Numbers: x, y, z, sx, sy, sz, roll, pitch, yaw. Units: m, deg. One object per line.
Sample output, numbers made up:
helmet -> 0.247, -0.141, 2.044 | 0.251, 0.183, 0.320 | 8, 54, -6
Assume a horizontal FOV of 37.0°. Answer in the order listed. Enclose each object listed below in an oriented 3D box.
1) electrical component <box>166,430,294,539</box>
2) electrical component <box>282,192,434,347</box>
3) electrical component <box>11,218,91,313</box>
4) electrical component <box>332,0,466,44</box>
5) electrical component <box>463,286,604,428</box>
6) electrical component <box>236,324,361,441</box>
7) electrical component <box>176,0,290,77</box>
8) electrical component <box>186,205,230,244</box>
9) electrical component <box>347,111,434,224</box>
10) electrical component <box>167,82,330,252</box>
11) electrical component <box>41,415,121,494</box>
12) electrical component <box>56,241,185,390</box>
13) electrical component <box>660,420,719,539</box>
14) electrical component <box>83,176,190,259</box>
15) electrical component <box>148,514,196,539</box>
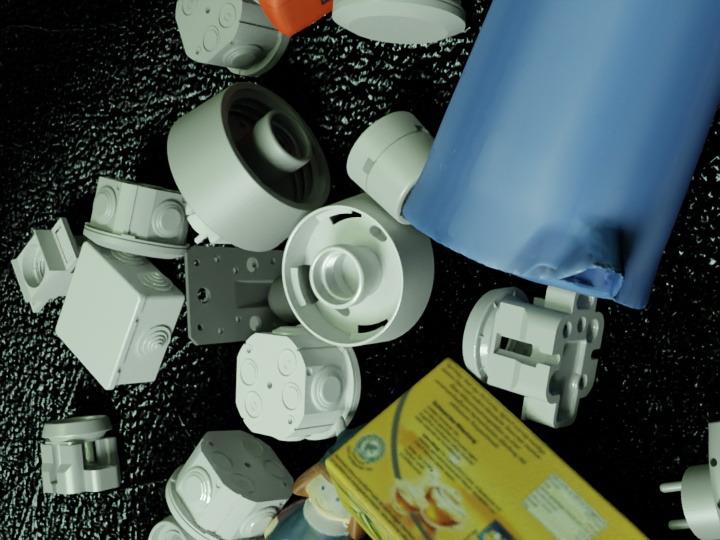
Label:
electrical component -> -0.090, 0.154, 0.752 | 0.080, 0.080, 0.051 | 48, 115, 32
electrical component -> 0.000, 0.000, 0.695 | 0.099, 0.064, 0.099 | 5, 100, 31
electrical component -> -0.252, -0.003, 0.910 | 0.081, 0.064, 0.042 | -42, 62, 34
electrical component -> 0.025, -0.169, 0.646 | 0.080, 0.080, 0.051 | 2, 86, 43
electrical component -> 0.095, 0.041, 0.596 | 0.057, 0.058, 0.078 | 15, 100, 39
electrical component -> -0.043, 0.076, 0.726 | 0.080, 0.051, 0.080 | 0, 89, 43
electrical component -> -0.090, -0.181, 0.770 | 0.080, 0.051, 0.080 | 0, 90, 43
electrical component -> -0.101, -0.047, 0.783 | 0.077, 0.047, 0.065 | -35, 67, 37
electrical component -> 0.028, -0.061, 0.660 | 0.047, 0.055, 0.055 | 48, 120, 28
electrical component -> -0.066, -0.073, 0.714 | 0.060, 0.108, 0.108 | -33, 68, 31
electrical component -> -0.235, 0.153, 0.899 | 0.078, 0.058, 0.057 | -7, 88, 43
electrical component -> -0.193, 0.035, 0.866 | 0.100, 0.048, 0.099 | 38, 115, 36
electrical component -> 0.183, 0.111, 0.522 | 0.079, 0.043, 0.077 | -19, 77, 41
electrical component -> -0.168, -0.040, 0.823 | 0.080, 0.080, 0.051 | 16, 95, 42
electrical component -> -0.119, 0.206, 0.792 | 0.078, 0.057, 0.058 | 34, 112, 38
